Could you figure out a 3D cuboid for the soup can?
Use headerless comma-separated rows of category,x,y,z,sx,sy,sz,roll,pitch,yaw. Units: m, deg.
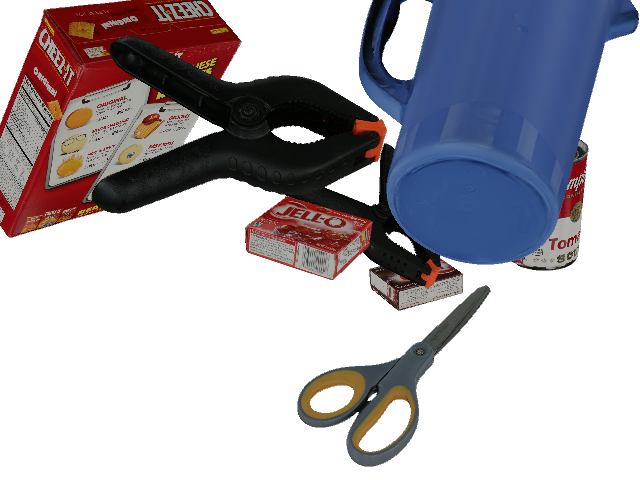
soup can,0.191,-0.034,0.916,0.068,0.102,0.068,-2,27,1

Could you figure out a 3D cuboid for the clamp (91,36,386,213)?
clamp,-0.050,-0.073,0.627,0.171,0.120,0.039,-3,-25,-13

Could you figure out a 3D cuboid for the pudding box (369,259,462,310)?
pudding box,0.142,0.060,1.585,0.113,0.039,0.090,-16,24,-20

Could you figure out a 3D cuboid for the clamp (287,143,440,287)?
clamp,0.059,-0.026,1.223,0.164,0.210,0.036,-14,-38,-25

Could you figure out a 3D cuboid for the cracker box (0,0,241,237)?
cracker box,-0.186,-0.109,0.919,0.163,0.072,0.214,-20,-24,-44

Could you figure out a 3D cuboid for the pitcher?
pitcher,0.112,-0.107,0.729,0.149,0.242,0.145,-22,-55,41

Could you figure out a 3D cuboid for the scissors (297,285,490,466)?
scissors,0.053,0.087,0.790,0.096,0.016,0.201,11,40,20

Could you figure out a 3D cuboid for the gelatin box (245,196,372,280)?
gelatin box,-0.010,-0.004,0.931,0.089,0.030,0.073,18,30,22
